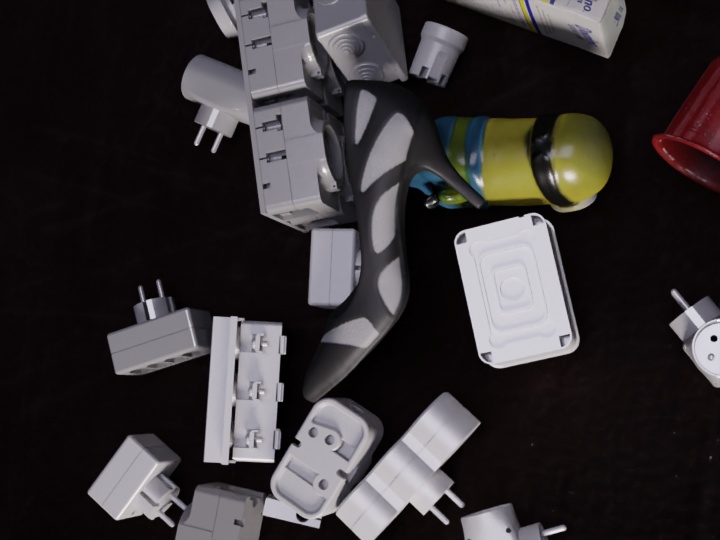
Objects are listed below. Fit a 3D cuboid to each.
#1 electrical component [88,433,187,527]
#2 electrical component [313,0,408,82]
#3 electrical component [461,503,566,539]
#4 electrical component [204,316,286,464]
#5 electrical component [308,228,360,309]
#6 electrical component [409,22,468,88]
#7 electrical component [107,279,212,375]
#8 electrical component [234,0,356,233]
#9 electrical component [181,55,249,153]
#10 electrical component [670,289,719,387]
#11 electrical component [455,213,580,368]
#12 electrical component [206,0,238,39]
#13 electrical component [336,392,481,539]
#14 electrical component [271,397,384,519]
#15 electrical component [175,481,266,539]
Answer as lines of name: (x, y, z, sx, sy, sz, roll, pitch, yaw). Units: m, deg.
electrical component: (-0.186, 0.194, 0.951, 0.077, 0.047, 0.065, 38, 95, 17)
electrical component: (-0.001, -0.210, 0.911, 0.048, 0.099, 0.099, -17, 57, 19)
electrical component: (0.129, 0.224, 0.854, 0.079, 0.043, 0.077, -19, 78, 14)
electrical component: (-0.098, 0.103, 0.926, 0.063, 0.078, 0.121, 4, 84, -5)
electrical component: (0.000, 0.000, 0.918, 0.077, 0.047, 0.065, 1, 85, 15)
electrical component: (0.066, -0.184, 0.925, 0.040, 0.040, 0.046, 24, 96, 18)
electrical component: (-0.181, 0.047, 0.967, 0.083, 0.047, 0.075, -18, 79, 14)
electrical component: (-0.049, -0.135, 0.918, 0.060, 0.105, 0.186, -10, 81, 15)
electrical component: (-0.125, -0.145, 0.974, 0.077, 0.044, 0.079, 24, 91, 18)
electrical component: (0.263, 0.046, 0.817, 0.043, 0.077, 0.079, -39, 74, 9)
electrical component: (0.128, 0.018, 0.872, 0.078, 0.057, 0.113, -14, 80, 15)
electrical component: (-0.106, -0.242, 0.981, 0.055, 0.048, 0.066, -27, 77, 4)
electrical component: (0.051, 0.174, 0.879, 0.074, 0.052, 0.138, 43, 96, 12)
electrical component: (-0.025, 0.156, 0.900, 0.054, 0.059, 0.095, 32, 93, 18)
electrical component: (-0.122, 0.232, 0.926, 0.056, 0.050, 0.089, 9, 86, 17)
